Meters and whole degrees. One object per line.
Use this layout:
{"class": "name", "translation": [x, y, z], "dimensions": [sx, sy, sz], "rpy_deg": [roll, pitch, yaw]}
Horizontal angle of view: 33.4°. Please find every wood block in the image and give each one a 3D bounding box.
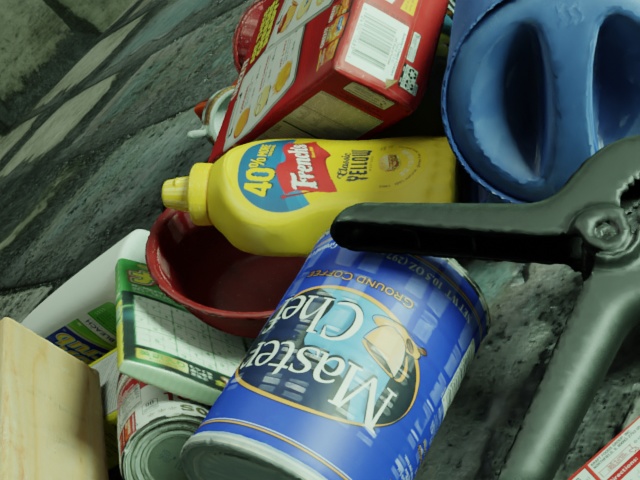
{"class": "wood block", "translation": [-0.196, 0.160, 0.682], "dimensions": [0.091, 0.090, 0.206], "rpy_deg": [-42, 34, 14]}

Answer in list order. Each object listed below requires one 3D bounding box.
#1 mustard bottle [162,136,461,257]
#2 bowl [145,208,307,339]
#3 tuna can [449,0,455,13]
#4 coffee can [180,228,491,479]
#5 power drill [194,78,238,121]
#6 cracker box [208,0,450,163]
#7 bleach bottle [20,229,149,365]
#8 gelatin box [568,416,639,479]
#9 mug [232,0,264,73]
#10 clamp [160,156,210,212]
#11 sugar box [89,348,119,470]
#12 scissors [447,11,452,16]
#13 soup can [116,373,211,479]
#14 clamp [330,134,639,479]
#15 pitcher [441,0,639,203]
{"class": "mustard bottle", "translation": [-0.007, -0.029, 0.684], "dimensions": [0.192, 0.058, 0.096], "rpy_deg": [1, 41, 10]}
{"class": "bowl", "translation": [-0.034, 0.016, 0.725], "dimensions": [0.162, 0.055, 0.162], "rpy_deg": [-4, 39, 3]}
{"class": "tuna can", "translation": [0.141, -0.221, 0.877], "dimensions": [0.086, 0.086, 0.033], "rpy_deg": [-29, 24, 32]}
{"class": "coffee can", "translation": [0.011, 0.075, 0.527], "dimensions": [0.103, 0.102, 0.140], "rpy_deg": [-15, 34, 50]}
{"class": "power drill", "translation": [-0.044, -0.193, 1.189], "dimensions": [0.187, 0.057, 0.185], "rpy_deg": [-48, 18, -20]}
{"class": "cracker box", "translation": [0.010, -0.138, 0.773], "dimensions": [0.214, 0.072, 0.164], "rpy_deg": [-26, 42, 59]}
{"class": "bleach bottle", "translation": [-0.192, 0.083, 0.899], "dimensions": [0.251, 0.102, 0.068], "rpy_deg": [-33, 30, 40]}
{"class": "gelatin box", "translation": [0.119, 0.109, 0.377], "dimensions": [0.073, 0.030, 0.089], "rpy_deg": [-44, 21, 2]}
{"class": "mug", "translation": [-0.025, -0.201, 1.060], "dimensions": [0.082, 0.117, 0.093], "rpy_deg": [24, 22, 39]}
{"class": "clamp", "translation": [-0.070, -0.087, 1.007], "dimensions": [0.120, 0.039, 0.171], "rpy_deg": [-10, 34, 49]}
{"class": "sugar box", "translation": [-0.180, 0.141, 0.816], "dimensions": [0.176, 0.048, 0.093], "rpy_deg": [-34, 26, 30]}
{"class": "scissors", "translation": [0.078, -0.212, 0.915], "dimensions": [0.096, 0.016, 0.201], "rpy_deg": [-3, 2, 34]}
{"class": "soup can", "translation": [-0.095, 0.117, 0.680], "dimensions": [0.068, 0.068, 0.102], "rpy_deg": [-41, 22, 4]}
{"class": "clamp", "translation": [0.117, 0.001, 0.478], "dimensions": [0.210, 0.036, 0.165], "rpy_deg": [-32, 56, -9]}
{"class": "pitcher", "translation": [0.136, -0.117, 0.657], "dimensions": [0.149, 0.145, 0.242], "rpy_deg": [-22, 23, 17]}
